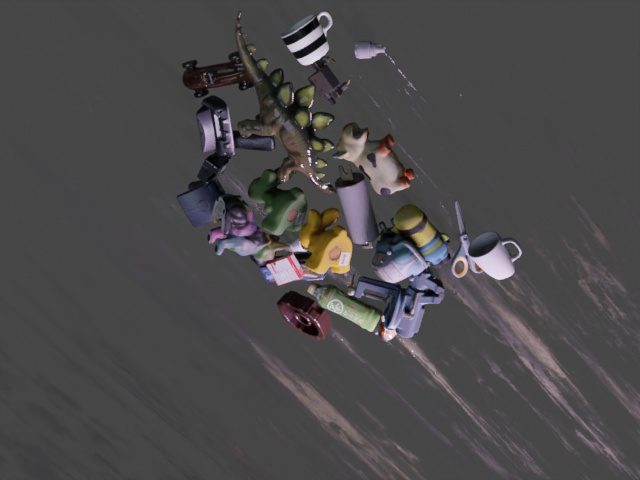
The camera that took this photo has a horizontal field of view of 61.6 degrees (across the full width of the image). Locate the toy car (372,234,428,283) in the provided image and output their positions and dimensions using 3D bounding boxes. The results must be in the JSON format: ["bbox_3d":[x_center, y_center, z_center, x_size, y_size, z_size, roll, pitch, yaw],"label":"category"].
[{"bbox_3d":[0.178,0.051,1.319,0.109,0.103,0.162,49,164,-19],"label":"toy car"}]

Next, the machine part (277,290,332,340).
[{"bbox_3d":[-0.045,0.225,1.615,0.179,0.056,0.179,30,153,17],"label":"machine part"}]

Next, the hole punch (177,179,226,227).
[{"bbox_3d":[-0.327,-0.107,1.518,0.116,0.092,0.142,-12,115,28],"label":"hole punch"}]

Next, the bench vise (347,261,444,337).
[{"bbox_3d":[0.195,0.139,1.407,0.241,0.129,0.223,14,117,3],"label":"bench vise"}]

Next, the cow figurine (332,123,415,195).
[{"bbox_3d":[0.117,-0.187,1.244,0.127,0.085,0.194,-26,112,32],"label":"cow figurine"}]

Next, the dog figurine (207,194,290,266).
[{"bbox_3d":[-0.184,-0.023,1.452,0.109,0.219,0.191,34,113,52],"label":"dog figurine"}]

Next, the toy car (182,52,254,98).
[{"bbox_3d":[-0.245,-0.392,1.283,0.202,0.053,0.089,1,122,27],"label":"toy car"}]

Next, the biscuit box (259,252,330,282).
[{"bbox_3d":[-0.074,0.079,1.551,0.203,0.063,0.059,-7,119,30],"label":"biscuit box"}]

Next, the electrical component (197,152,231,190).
[{"bbox_3d":[-0.289,-0.182,1.419,0.048,0.119,0.075,36,135,-3],"label":"electrical component"}]

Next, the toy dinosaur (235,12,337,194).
[{"bbox_3d":[-0.084,-0.285,1.244,0.199,0.105,0.470,-18,122,37],"label":"toy dinosaur"}]

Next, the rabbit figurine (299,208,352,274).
[{"bbox_3d":[-0.003,-0.004,1.409,0.173,0.122,0.162,32,124,55],"label":"rabbit figurine"}]

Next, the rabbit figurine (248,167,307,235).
[{"bbox_3d":[-0.125,-0.114,1.392,0.170,0.121,0.159,36,126,28],"label":"rabbit figurine"}]

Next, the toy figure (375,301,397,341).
[{"bbox_3d":[0.200,0.241,1.541,0.064,0.058,0.154,16,129,6],"label":"toy figure"}]

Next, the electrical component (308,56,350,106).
[{"bbox_3d":[0.019,-0.355,1.189,0.102,0.045,0.078,49,159,-11],"label":"electrical component"}]

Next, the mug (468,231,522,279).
[{"bbox_3d":[0.424,0.037,1.272,0.109,0.081,0.107,-28,120,30],"label":"mug"}]

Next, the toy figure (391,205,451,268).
[{"bbox_3d":[0.253,-0.011,1.305,0.180,0.082,0.089,50,161,-12],"label":"toy figure"}]

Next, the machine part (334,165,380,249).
[{"bbox_3d":[0.094,-0.078,1.339,0.079,0.079,0.242,-2,123,27],"label":"machine part"}]

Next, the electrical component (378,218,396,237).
[{"bbox_3d":[0.191,-0.012,1.378,0.063,0.021,0.094,-17,115,34],"label":"electrical component"}]

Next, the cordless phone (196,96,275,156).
[{"bbox_3d":[-0.206,-0.280,1.344,0.184,0.089,0.146,5,128,9],"label":"cordless phone"}]
